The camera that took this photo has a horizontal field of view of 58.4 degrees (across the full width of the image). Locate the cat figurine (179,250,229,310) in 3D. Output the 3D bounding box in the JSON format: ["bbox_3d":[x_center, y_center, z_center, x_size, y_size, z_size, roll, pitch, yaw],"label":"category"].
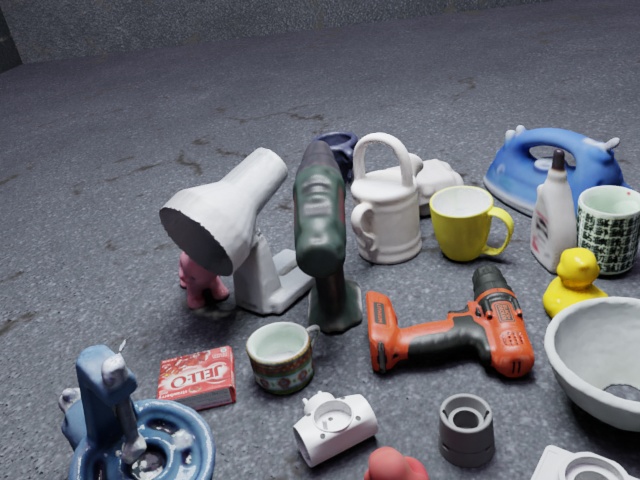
[{"bbox_3d":[-0.179,0.032,0.840,0.067,0.118,0.127,-20,32,-18],"label":"cat figurine"}]

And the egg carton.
[{"bbox_3d":[0.172,-0.087,0.996,0.150,0.069,0.107,-12,30,-5],"label":"egg carton"}]

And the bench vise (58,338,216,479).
[{"bbox_3d":[-0.188,0.173,0.501,0.206,0.220,0.122,6,33,24],"label":"bench vise"}]

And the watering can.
[{"bbox_3d":[0.100,-0.073,0.868,0.100,0.194,0.173,1,32,17],"label":"watering can"}]

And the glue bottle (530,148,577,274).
[{"bbox_3d":[0.318,-0.043,0.778,0.037,0.173,0.078,-13,30,-6],"label":"glue bottle"}]

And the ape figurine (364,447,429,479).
[{"bbox_3d":[0.063,0.214,0.491,0.078,0.092,0.076,-19,32,-16],"label":"ape figurine"}]

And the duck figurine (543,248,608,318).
[{"bbox_3d":[0.316,0.054,0.701,0.077,0.086,0.104,-3,31,10],"label":"duck figurine"}]

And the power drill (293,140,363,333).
[{"bbox_3d":[0.007,0.003,0.750,0.075,0.209,0.229,-7,30,4],"label":"power drill"}]

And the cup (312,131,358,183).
[{"bbox_3d":[0.039,-0.151,1.115,0.092,0.095,0.117,-20,32,-18],"label":"cup"}]

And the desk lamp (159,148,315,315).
[{"bbox_3d":[-0.098,-0.005,0.786,0.117,0.214,0.204,16,39,36],"label":"desk lamp"}]

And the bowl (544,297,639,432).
[{"bbox_3d":[0.312,0.135,0.576,0.167,0.075,0.167,-7,30,4],"label":"bowl"}]

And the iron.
[{"bbox_3d":[0.368,-0.122,0.930,0.119,0.142,0.257,-27,35,-27],"label":"iron"}]
